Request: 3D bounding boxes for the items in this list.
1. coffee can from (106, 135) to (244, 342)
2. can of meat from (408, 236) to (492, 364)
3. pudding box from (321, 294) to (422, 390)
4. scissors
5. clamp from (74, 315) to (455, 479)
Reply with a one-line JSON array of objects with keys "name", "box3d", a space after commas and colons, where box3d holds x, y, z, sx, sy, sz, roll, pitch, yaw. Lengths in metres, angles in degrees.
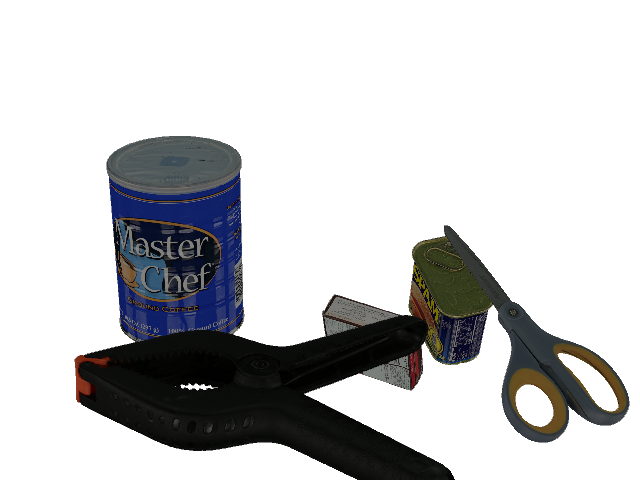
[{"name": "coffee can", "box3d": [-0.112, 0.000, 0.844, 0.103, 0.140, 0.103, 1, 26, 0]}, {"name": "can of meat", "box3d": [0.127, 0.062, 1.065, 0.057, 0.102, 0.084, -12, -42, -12]}, {"name": "pudding box", "box3d": [0.061, 0.118, 1.236, 0.114, 0.090, 0.039, 15, 47, 22]}, {"name": "scissors", "box3d": [0.133, 0.071, 0.782, 0.096, 0.016, 0.202, -34, 60, -27]}, {"name": "clamp", "box3d": [-0.029, 0.079, 0.598, 0.210, 0.036, 0.164, 7, 25, 4]}]
